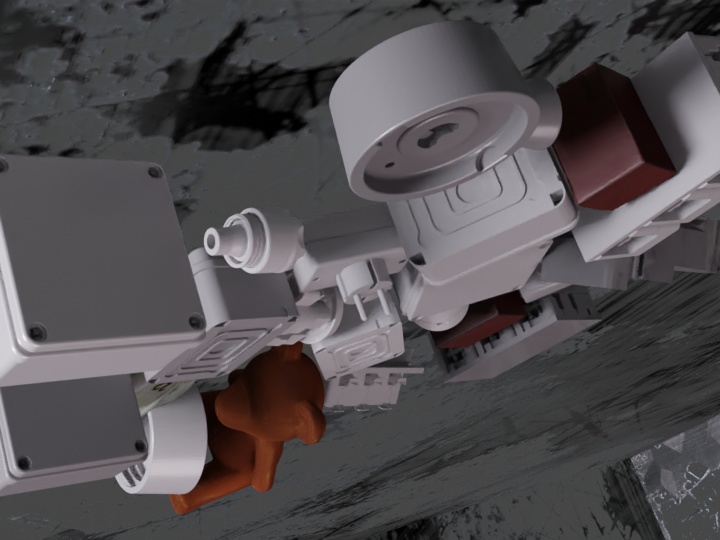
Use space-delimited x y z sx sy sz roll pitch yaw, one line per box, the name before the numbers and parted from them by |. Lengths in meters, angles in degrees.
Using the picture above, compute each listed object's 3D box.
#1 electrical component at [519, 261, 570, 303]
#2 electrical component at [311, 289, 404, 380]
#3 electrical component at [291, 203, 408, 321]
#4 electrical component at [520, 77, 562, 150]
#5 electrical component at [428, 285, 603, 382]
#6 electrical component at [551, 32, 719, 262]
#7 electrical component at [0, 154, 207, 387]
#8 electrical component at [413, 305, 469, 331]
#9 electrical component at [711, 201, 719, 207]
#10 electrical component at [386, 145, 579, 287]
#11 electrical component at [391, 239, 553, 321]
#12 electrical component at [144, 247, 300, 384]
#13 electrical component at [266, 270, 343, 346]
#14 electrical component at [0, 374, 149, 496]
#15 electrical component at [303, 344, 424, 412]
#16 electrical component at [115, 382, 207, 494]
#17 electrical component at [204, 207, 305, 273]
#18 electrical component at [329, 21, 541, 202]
electrical component | 0.176 -0.008 0.976 0.077 0.043 0.079 -24 161 11
electrical component | -0.008 0.044 0.910 0.078 0.057 0.113 -19 161 -3
electrical component | 0.000 0.000 0.767 0.083 0.075 0.047 -12 160 -23
electrical component | 0.087 -0.092 0.647 0.055 0.045 0.045 -9 158 -29
electrical component | 0.155 0.055 1.102 0.150 0.061 0.089 -34 157 35
electrical component | 0.207 -0.080 0.734 0.062 0.089 0.150 -6 156 -37
electrical component | -0.148 -0.001 0.563 0.109 0.108 0.056 -2 157 -43
electrical component | 0.064 0.019 0.922 0.055 0.055 0.047 -21 158 3
electrical component | 0.307 -0.114 0.789 0.105 0.060 0.186 -13 160 -21
electrical component | 0.080 -0.046 0.719 0.113 0.078 0.057 -24 158 12
electrical component | 0.083 -0.015 0.841 0.109 0.056 0.108 -16 161 -12
electrical component | -0.107 0.032 0.776 0.078 0.057 0.113 -2 154 -43
electrical component | -0.050 0.027 0.822 0.078 0.058 0.057 -34 154 35
electrical component | -0.218 0.096 0.762 0.109 0.108 0.056 -1 156 -45
electrical component | -0.006 0.098 1.033 0.079 0.063 0.121 17 -175 35
electrical component | -0.184 0.143 0.934 0.060 0.108 0.108 2 152 -35
electrical component | -0.070 -0.019 0.693 0.062 0.043 0.043 -3 155 -40
electrical component | 0.035 -0.089 0.578 0.108 0.060 0.108 -18 161 -6
